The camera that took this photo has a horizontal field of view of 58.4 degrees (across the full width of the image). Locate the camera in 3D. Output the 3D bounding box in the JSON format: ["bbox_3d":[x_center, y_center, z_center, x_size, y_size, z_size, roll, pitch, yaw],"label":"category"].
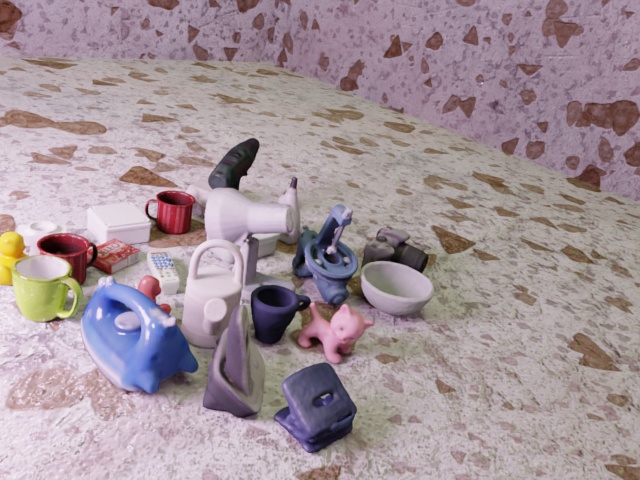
[{"bbox_3d":[0.192,0.035,1.416,0.136,0.101,0.143,24,28,22],"label":"camera"}]

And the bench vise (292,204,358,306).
[{"bbox_3d":[0.003,0.007,1.247,0.206,0.220,0.122,32,31,34],"label":"bench vise"}]

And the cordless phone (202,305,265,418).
[{"bbox_3d":[-0.123,0.168,0.899,0.094,0.185,0.147,9,26,-8],"label":"cordless phone"}]

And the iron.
[{"bbox_3d":[-0.313,0.132,0.934,0.257,0.141,0.119,28,30,29],"label":"iron"}]

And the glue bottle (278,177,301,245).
[{"bbox_3d":[-0.079,-0.078,1.437,0.078,0.173,0.037,23,27,20],"label":"glue bottle"}]

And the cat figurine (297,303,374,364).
[{"bbox_3d":[0.030,0.160,1.065,0.127,0.118,0.067,23,27,21],"label":"cat figurine"}]

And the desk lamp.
[{"bbox_3d":[-0.139,0.008,1.185,0.203,0.213,0.118,17,26,9],"label":"desk lamp"}]

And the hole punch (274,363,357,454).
[{"bbox_3d":[-0.001,0.256,0.886,0.109,0.091,0.100,-14,36,-43],"label":"hole punch"}]

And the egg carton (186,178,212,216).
[{"bbox_3d":[-0.289,-0.116,1.537,0.107,0.069,0.150,21,27,16],"label":"egg carton"}]

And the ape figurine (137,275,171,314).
[{"bbox_3d":[-0.312,0.107,1.044,0.076,0.092,0.077,-10,34,-39],"label":"ape figurine"}]

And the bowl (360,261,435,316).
[{"bbox_3d":[0.162,0.118,1.263,0.167,0.075,0.167,10,26,-5],"label":"bowl"}]

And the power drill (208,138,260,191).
[{"bbox_3d":[-0.220,-0.140,1.457,0.075,0.208,0.230,16,26,8],"label":"power drill"}]

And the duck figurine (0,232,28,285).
[{"bbox_3d":[-0.586,0.028,1.084,0.077,0.086,0.104,7,26,-11],"label":"duck figurine"}]

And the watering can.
[{"bbox_3d":[-0.184,0.091,1.016,0.101,0.194,0.172,-5,31,-33],"label":"watering can"}]

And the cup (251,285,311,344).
[{"bbox_3d":[-0.078,0.144,1.074,0.118,0.095,0.091,-1,29,-27],"label":"cup"}]
